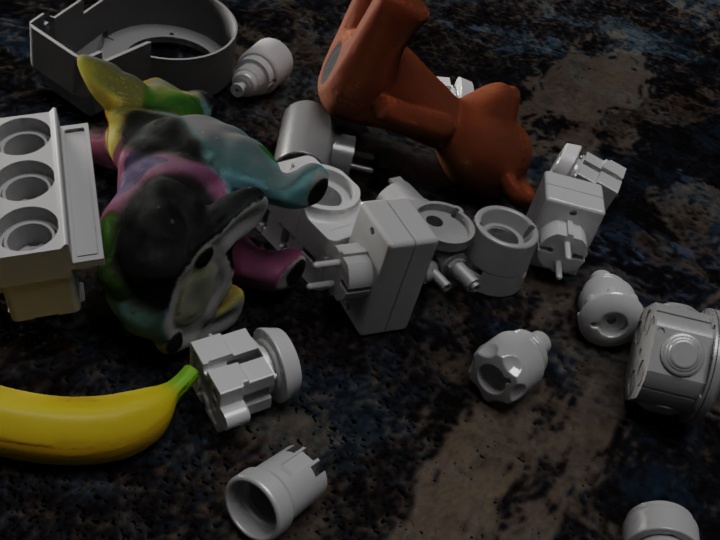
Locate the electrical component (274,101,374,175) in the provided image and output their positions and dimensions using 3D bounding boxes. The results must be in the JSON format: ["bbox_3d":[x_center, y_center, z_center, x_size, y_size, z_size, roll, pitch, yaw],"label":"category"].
[{"bbox_3d":[-0.027,-0.093,0.855,0.079,0.043,0.077,12,39,-7],"label":"electrical component"}]

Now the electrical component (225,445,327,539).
[{"bbox_3d":[-0.046,0.122,0.597,0.040,0.040,0.046,35,36,21],"label":"electrical component"}]

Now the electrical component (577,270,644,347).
[{"bbox_3d":[0.183,0.023,0.797,0.048,0.048,0.062,13,32,-5],"label":"electrical component"}]

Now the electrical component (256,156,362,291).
[{"bbox_3d":[-0.033,-0.039,0.779,0.050,0.055,0.089,-19,51,-37],"label":"electrical component"}]

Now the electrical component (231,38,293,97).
[{"bbox_3d":[-0.088,-0.170,0.926,0.040,0.040,0.078,25,39,9],"label":"electrical component"}]

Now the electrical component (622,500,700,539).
[{"bbox_3d":[0.174,0.167,0.620,0.045,0.045,0.055,17,38,-1],"label":"electrical component"}]

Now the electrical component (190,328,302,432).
[{"bbox_3d":[-0.069,0.063,0.654,0.055,0.048,0.066,-17,50,-26],"label":"electrical component"}]

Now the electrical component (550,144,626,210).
[{"bbox_3d":[0.190,-0.076,0.917,0.055,0.048,0.066,30,40,3],"label":"electrical component"}]

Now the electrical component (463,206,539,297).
[{"bbox_3d":[0.103,-0.015,0.809,0.055,0.047,0.055,11,39,-9],"label":"electrical component"}]

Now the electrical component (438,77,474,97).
[{"bbox_3d":[0.071,-0.149,0.958,0.055,0.048,0.066,4,40,-5],"label":"electrical component"}]

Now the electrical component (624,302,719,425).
[{"bbox_3d":[0.216,0.062,0.735,0.051,0.080,0.080,13,39,3],"label":"electrical component"}]

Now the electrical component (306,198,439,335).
[{"bbox_3d":[0.000,0.000,0.722,0.076,0.083,0.047,-7,45,-28],"label":"electrical component"}]

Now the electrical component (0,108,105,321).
[{"bbox_3d":[-0.198,-0.033,0.651,0.079,0.063,0.121,-9,48,-10],"label":"electrical component"}]

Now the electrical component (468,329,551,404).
[{"bbox_3d":[0.105,0.060,0.723,0.043,0.043,0.062,38,42,23],"label":"electrical component"}]

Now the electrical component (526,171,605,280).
[{"bbox_3d":[0.154,-0.024,0.824,0.047,0.065,0.076,14,39,-4],"label":"electrical component"}]
